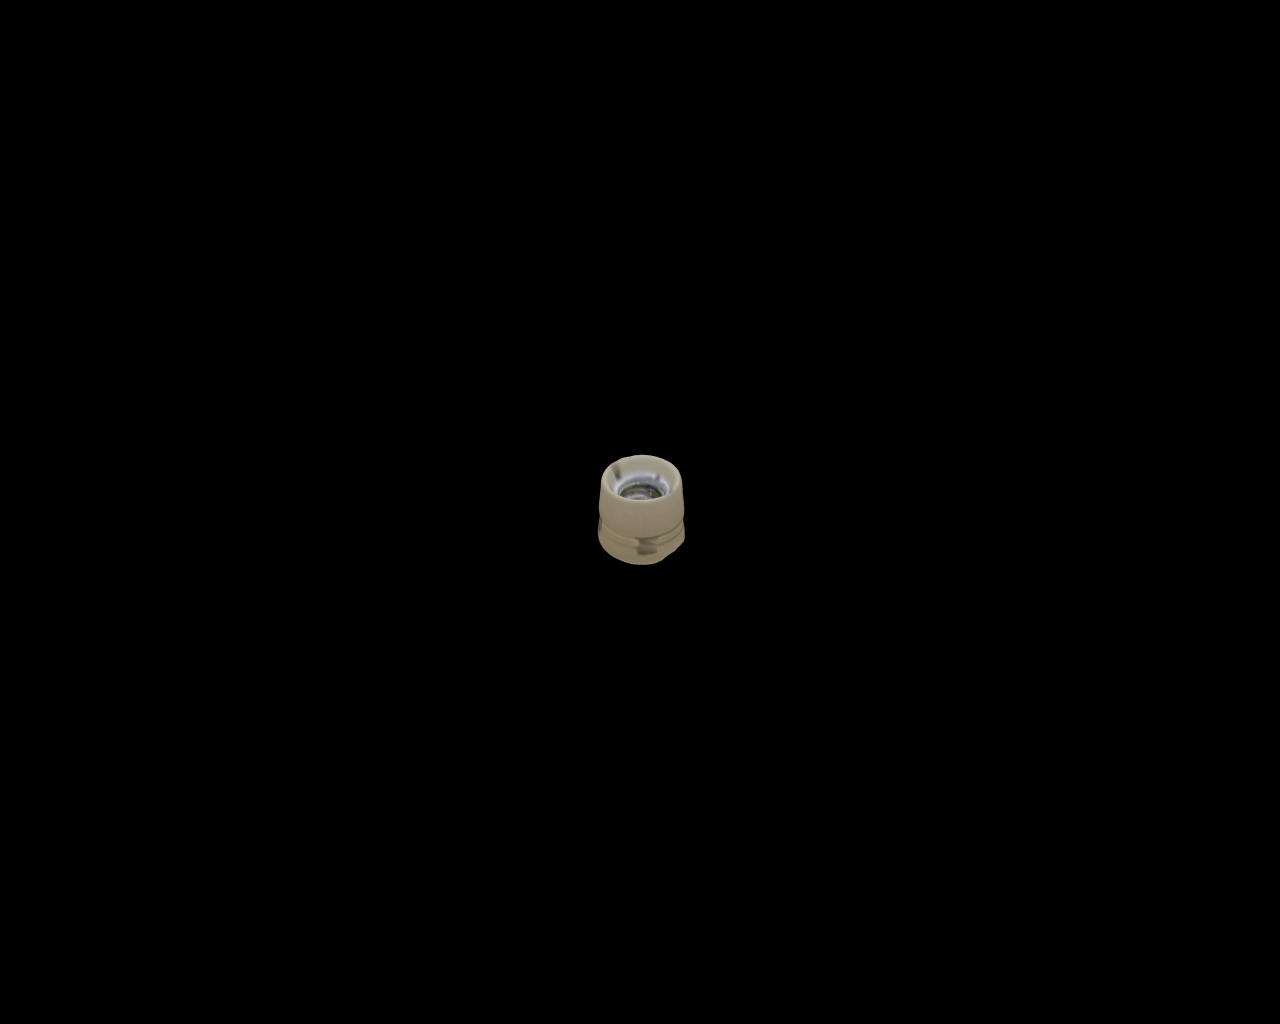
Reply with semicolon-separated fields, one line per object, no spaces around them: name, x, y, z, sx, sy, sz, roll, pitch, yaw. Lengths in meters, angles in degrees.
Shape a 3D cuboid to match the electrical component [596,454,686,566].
electrical component;0.001;-0.003;0.650;0.055;0.047;0.055;0;38;0
